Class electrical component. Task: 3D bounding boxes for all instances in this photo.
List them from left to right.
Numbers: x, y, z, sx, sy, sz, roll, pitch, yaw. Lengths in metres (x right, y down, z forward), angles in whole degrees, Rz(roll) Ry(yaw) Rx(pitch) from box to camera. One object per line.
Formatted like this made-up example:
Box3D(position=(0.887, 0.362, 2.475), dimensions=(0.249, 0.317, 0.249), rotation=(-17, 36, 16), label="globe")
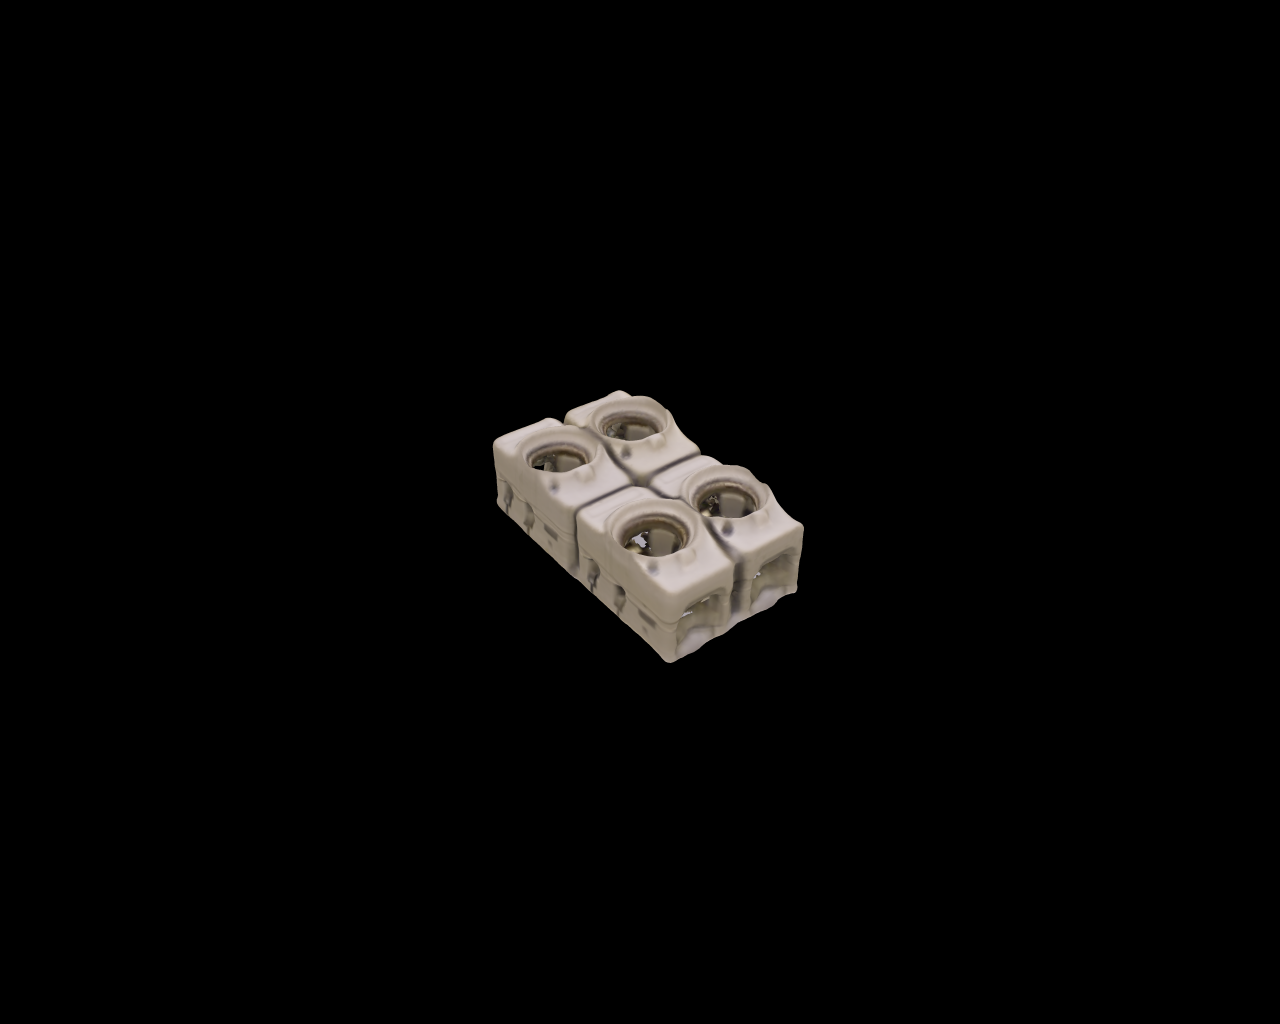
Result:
Box3D(position=(0.001, -0.003, 0.650), dimensions=(0.105, 0.060, 0.186), rotation=(-25, 45, -28), label="electrical component")
